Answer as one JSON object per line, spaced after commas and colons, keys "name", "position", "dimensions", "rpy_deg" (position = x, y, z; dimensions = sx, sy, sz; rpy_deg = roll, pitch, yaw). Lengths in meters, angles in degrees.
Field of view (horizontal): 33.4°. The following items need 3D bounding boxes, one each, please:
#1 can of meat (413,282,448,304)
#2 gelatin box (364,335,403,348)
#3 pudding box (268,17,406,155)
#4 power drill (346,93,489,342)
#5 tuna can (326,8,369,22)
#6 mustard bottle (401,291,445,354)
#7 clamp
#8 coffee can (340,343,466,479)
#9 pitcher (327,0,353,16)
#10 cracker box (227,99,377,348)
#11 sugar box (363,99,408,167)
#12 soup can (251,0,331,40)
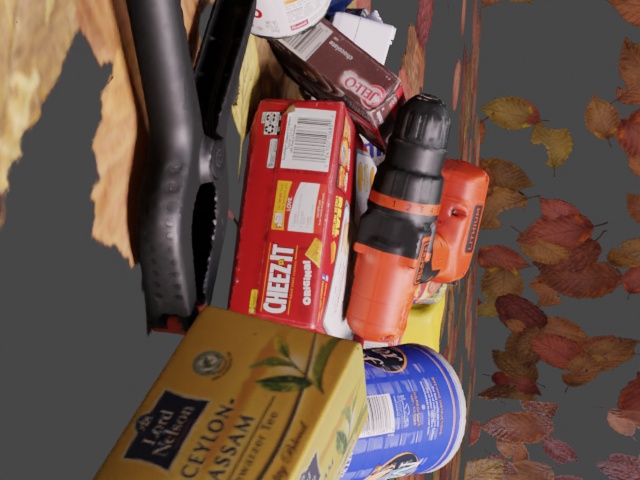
{"name": "can of meat", "position": [0.077, 0.011, 0.980], "dimensions": [0.057, 0.083, 0.102], "rpy_deg": [46, -54, 51]}
{"name": "gelatin box", "position": [0.029, 0.085, 0.970], "dimensions": [0.073, 0.089, 0.030], "rpy_deg": [-58, 148, -65]}
{"name": "pudding box", "position": [0.015, -0.121, 0.800], "dimensions": [0.039, 0.113, 0.090], "rpy_deg": [-46, 161, -4]}
{"name": "power drill", "position": [0.081, -0.023, 0.837], "dimensions": [0.187, 0.057, 0.184], "rpy_deg": [-15, 122, -67]}
{"name": "tuna can", "position": [0.026, -0.175, 1.004], "dimensions": [0.086, 0.034, 0.086], "rpy_deg": [4, 90, -78]}
{"name": "mustard bottle", "position": [0.097, 0.121, 1.100], "dimensions": [0.096, 0.058, 0.192], "rpy_deg": [-85, 175, -53]}
{"name": "clamp", "position": [-0.074, -0.051, 0.576], "dimensions": [0.164, 0.036, 0.210], "rpy_deg": [-4, 100, -77]}
{"name": "coffee can", "position": [0.026, 0.132, 0.798], "dimensions": [0.140, 0.103, 0.103], "rpy_deg": [1, 94, -44]}
{"name": "pitcher", "position": [0.031, -0.261, 0.826], "dimensions": [0.242, 0.145, 0.149], "rpy_deg": [-33, 113, -70]}
{"name": "cracker box", "position": [-0.005, 0.001, 0.833], "dimensions": [0.213, 0.072, 0.164], "rpy_deg": [49, 47, -74]}
{"name": "sugar box", "position": [0.052, -0.045, 1.018], "dimensions": [0.048, 0.093, 0.176], "rpy_deg": [-87, 174, -58]}
{"name": "soup can", "position": [-0.032, -0.183, 0.662], "dimensions": [0.102, 0.068, 0.068], "rpy_deg": [75, 22, -57]}
